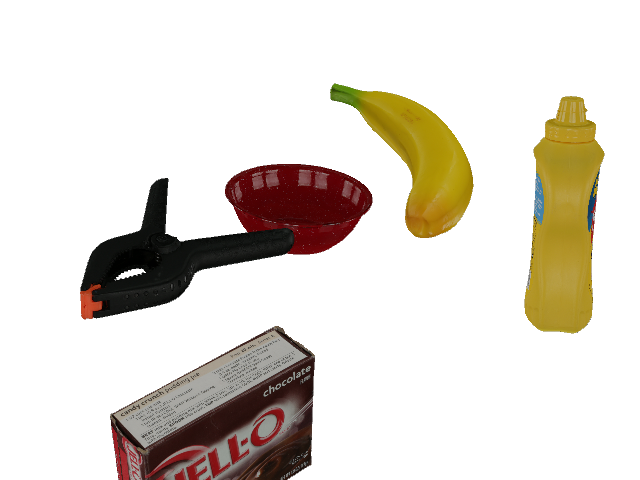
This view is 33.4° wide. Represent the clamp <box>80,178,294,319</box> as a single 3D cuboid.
[{"bbox_3d":[-0.149,0.007,0.974,0.165,0.036,0.209,26,38,31],"label":"clamp"}]

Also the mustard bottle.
[{"bbox_3d":[0.206,-0.026,0.900,0.058,0.192,0.096,4,19,13],"label":"mustard bottle"}]

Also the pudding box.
[{"bbox_3d":[-0.056,0.109,0.581,0.113,0.090,0.039,-28,48,-33],"label":"pudding box"}]

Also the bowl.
[{"bbox_3d":[-0.026,-0.029,1.170,0.162,0.055,0.162,4,27,-2],"label":"bowl"}]

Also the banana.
[{"bbox_3d":[0.061,-0.052,0.688,0.069,0.037,0.198,-6,30,-13],"label":"banana"}]
